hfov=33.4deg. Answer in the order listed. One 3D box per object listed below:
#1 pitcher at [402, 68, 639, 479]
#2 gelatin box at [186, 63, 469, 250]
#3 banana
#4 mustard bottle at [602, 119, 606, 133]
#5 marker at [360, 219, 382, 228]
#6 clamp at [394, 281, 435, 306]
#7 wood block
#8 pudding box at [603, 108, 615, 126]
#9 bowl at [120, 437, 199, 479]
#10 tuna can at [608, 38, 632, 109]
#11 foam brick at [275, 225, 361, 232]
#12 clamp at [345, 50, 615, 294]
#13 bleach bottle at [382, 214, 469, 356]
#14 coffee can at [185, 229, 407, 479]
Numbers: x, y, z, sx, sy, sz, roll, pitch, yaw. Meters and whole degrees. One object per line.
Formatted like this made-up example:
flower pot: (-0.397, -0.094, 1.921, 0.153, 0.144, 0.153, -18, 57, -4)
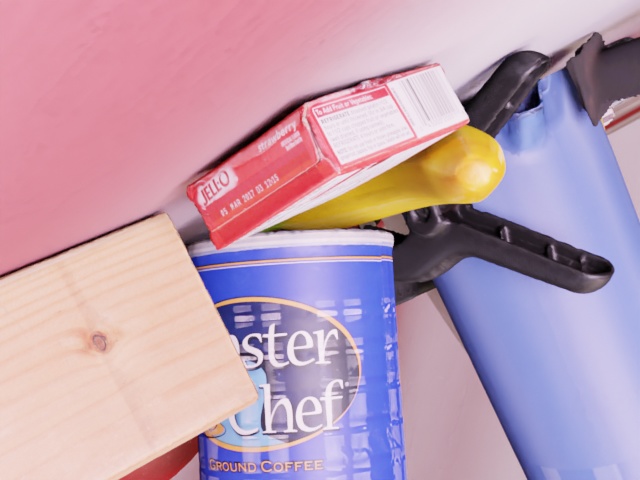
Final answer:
pitcher: (0.135, 0.034, 0.631, 0.145, 0.243, 0.149, -26, 172, 36)
gelatin box: (0.003, -0.034, 0.411, 0.073, 0.030, 0.089, -29, 177, 44)
banana: (0.033, -0.025, 0.502, 0.069, 0.037, 0.198, -43, -166, -29)
mustard bottle: (0.167, -0.014, 0.762, 0.096, 0.191, 0.058, -30, 130, 31)
marker: (0.024, 0.010, 0.849, 0.121, 0.020, 0.020, -58, -169, -27)
clamp: (0.016, 0.044, 0.698, 0.165, 0.036, 0.209, -25, 176, 19)
wood block: (-0.141, 0.076, 0.417, 0.205, 0.091, 0.090, -25, 175, -33)
pudding box: (0.187, -0.090, 0.891, 0.113, 0.039, 0.090, -26, 178, 13)
bowl: (-0.126, 0.109, 0.643, 0.162, 0.055, 0.162, -7, -154, 3)
tuna can: (0.181, -0.101, 0.719, 0.086, 0.034, 0.086, -27, 176, -2)
foam brick: (-0.004, 0.001, 0.673, 0.053, 0.051, 0.078, -25, 176, -6)
clamp: (0.064, -0.030, 0.555, 0.172, 0.120, 0.039, -3, -172, 38)
bleach bottle: (0.136, 0.054, 0.840, 0.102, 0.251, 0.068, -23, 174, -47)
coffee can: (-0.011, 0.069, 0.520, 0.103, 0.140, 0.103, -3, 175, 0)
